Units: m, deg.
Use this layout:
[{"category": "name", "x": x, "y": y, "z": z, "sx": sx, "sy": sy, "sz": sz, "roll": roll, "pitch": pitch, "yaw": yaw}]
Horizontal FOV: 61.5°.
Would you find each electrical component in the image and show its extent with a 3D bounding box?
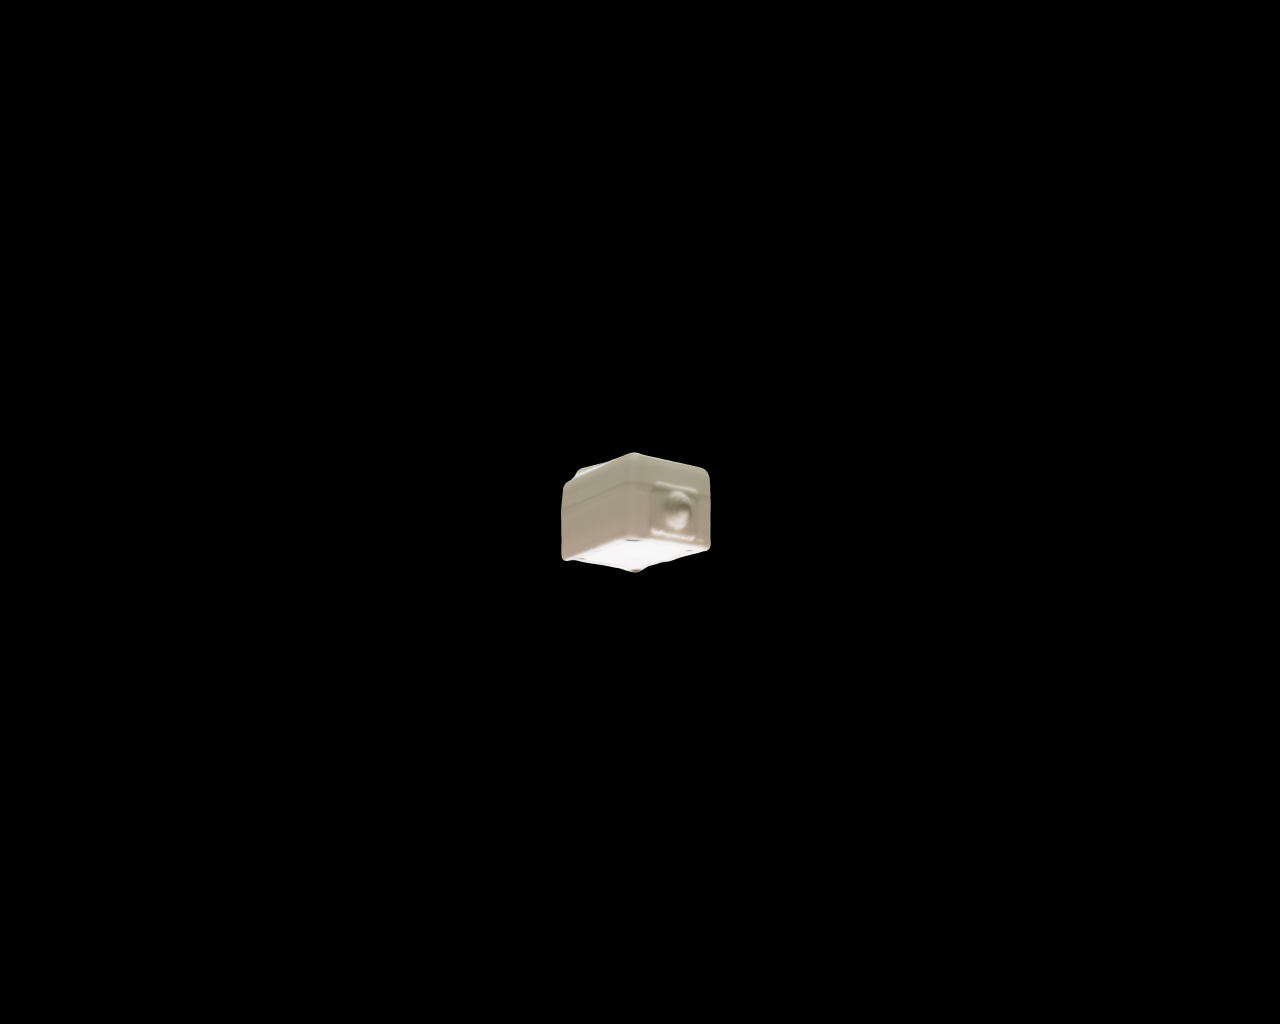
[{"category": "electrical component", "x": 0.001, "y": -0.003, "z": 0.650, "sx": 0.062, "sy": 0.061, "sz": 0.096, "roll": 11, "pitch": -19, "yaw": -34}]
